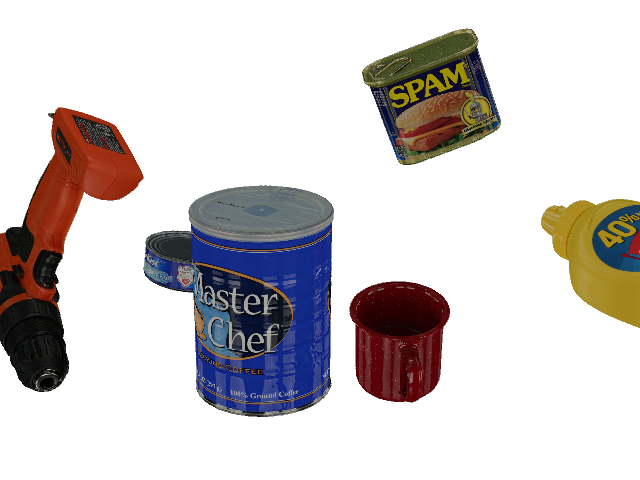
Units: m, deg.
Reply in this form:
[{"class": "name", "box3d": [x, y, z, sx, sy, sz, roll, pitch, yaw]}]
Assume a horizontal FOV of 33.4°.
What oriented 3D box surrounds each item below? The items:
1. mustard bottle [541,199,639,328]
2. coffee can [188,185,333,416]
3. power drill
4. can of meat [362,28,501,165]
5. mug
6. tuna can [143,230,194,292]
[{"class": "mustard bottle", "box3d": [0.213, 0.019, 0.656, 0.096, 0.058, 0.192, -26, 36, -28]}, {"class": "coffee can", "box3d": [-0.042, 0.042, 0.777, 0.103, 0.140, 0.103, 0, 21, 0]}, {"class": "power drill", "box3d": [-0.211, 0.003, 0.852, 0.057, 0.188, 0.185, 17, 25, -38]}, {"class": "can of meat", "box3d": [0.098, -0.123, 0.923, 0.102, 0.084, 0.057, -20, 26, 8]}, {"class": "mug", "box3d": [0.076, 0.103, 0.997, 0.093, 0.081, 0.117, -7, 32, -9]}, {"class": "tuna can", "box3d": [-0.133, 0.020, 1.061, 0.086, 0.034, 0.086, 8, 19, -3]}]
